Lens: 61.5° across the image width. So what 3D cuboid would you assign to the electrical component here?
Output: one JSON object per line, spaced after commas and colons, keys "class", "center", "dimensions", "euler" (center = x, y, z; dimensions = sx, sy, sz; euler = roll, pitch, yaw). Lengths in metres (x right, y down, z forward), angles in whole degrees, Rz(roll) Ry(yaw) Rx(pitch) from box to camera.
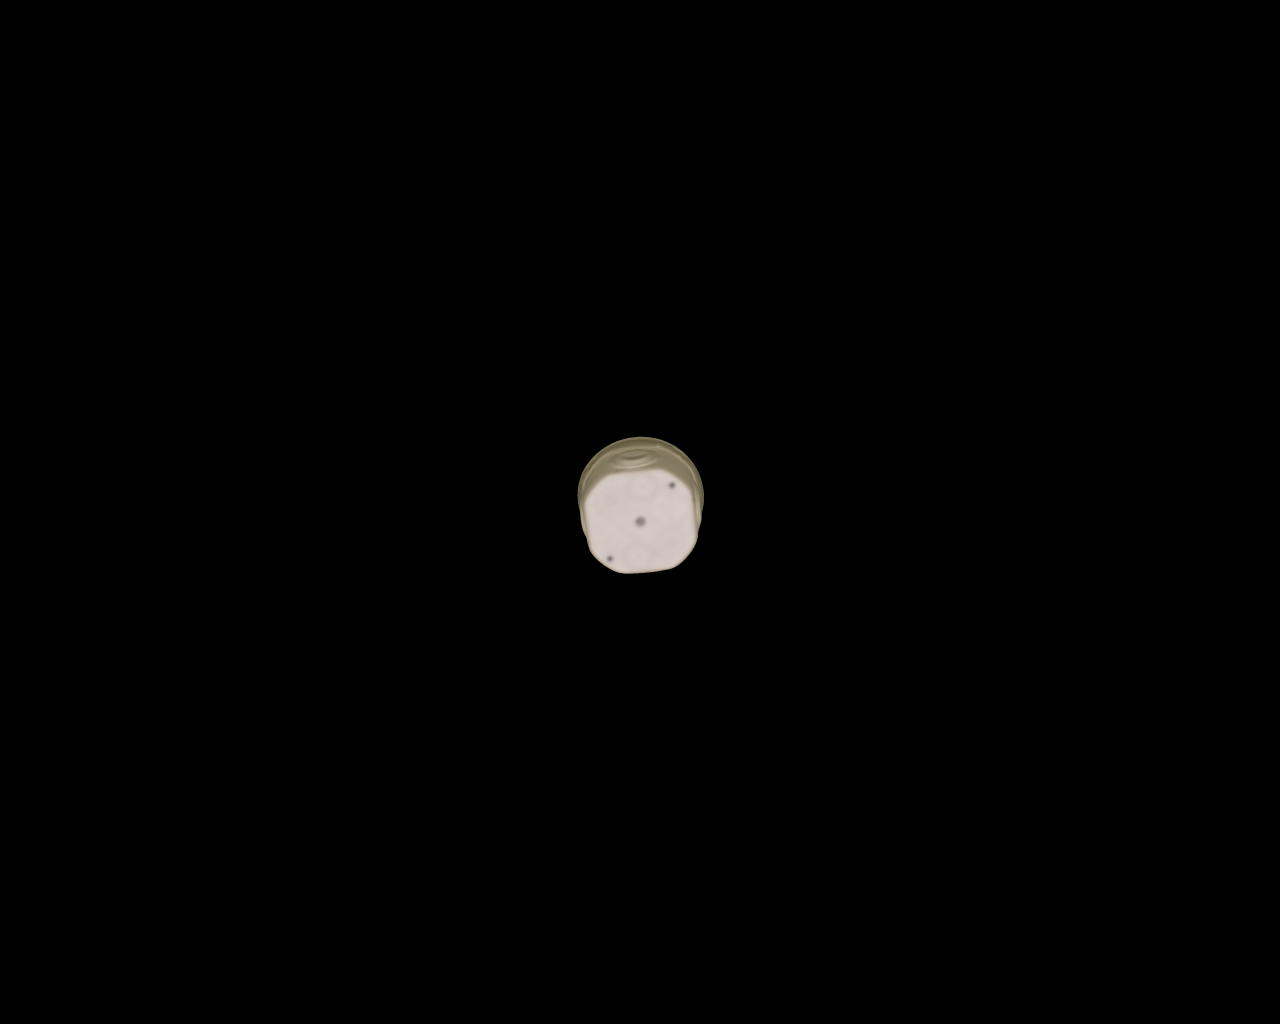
{"class": "electrical component", "center": [0.001, -0.003, 0.650], "dimensions": [0.080, 0.080, 0.051], "euler": [0, 20, 0]}
